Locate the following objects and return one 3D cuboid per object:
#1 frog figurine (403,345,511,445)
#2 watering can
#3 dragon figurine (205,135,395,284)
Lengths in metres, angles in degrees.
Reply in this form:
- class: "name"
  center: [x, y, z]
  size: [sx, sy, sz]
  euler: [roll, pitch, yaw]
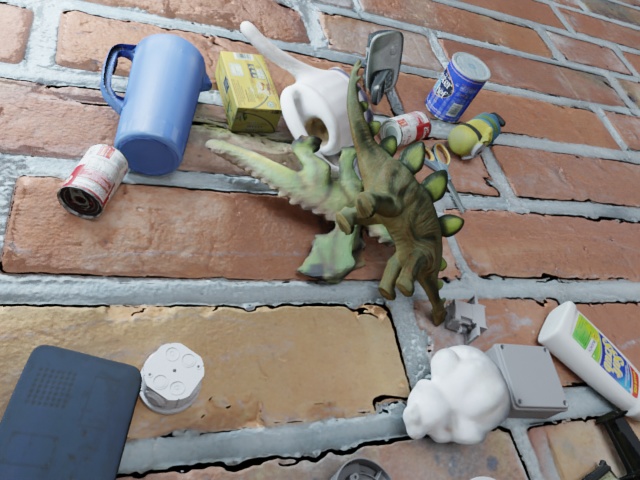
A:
- class: "frog figurine"
  center: [0.195, 0.228, 0.756]
  size: [0.159, 0.121, 0.139]
  euler: [4, 72, -36]
- class: "watering can"
  center: [-0.009, -0.292, 1.030]
  size: [0.228, 0.103, 0.345]
  euler: [-41, 106, -47]
- class: "dragon figurine"
  center: [0.003, -0.045, 0.898]
  size: [0.410, 0.120, 0.248]
  euler: [5, 61, -20]
